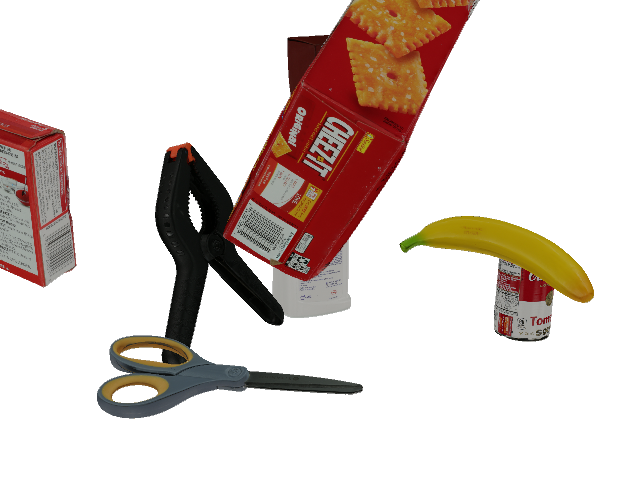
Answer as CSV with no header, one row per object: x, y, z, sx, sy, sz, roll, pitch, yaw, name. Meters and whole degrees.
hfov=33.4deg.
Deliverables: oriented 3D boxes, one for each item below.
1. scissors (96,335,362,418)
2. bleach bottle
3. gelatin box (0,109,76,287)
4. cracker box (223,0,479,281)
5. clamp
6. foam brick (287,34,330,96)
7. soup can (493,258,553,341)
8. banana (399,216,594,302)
-0.079,0.113,0.796,0.202,0.016,0.096,12,35,22,scissors
-0.005,-0.033,1.316,0.102,0.251,0.068,-8,22,-32,bleach bottle
-0.173,-0.027,0.588,0.073,0.089,0.030,19,35,25,gelatin box
0.033,-0.099,0.668,0.072,0.213,0.164,31,-36,-2,cracker box
-0.105,0.010,1.034,0.036,0.210,0.164,-9,1,37,clamp
0.018,-0.146,0.904,0.078,0.051,0.053,-8,20,-25,foam brick
0.242,0.061,1.267,0.068,0.102,0.068,2,15,-1,soup can
0.181,0.012,1.055,0.198,0.069,0.037,15,-31,26,banana
